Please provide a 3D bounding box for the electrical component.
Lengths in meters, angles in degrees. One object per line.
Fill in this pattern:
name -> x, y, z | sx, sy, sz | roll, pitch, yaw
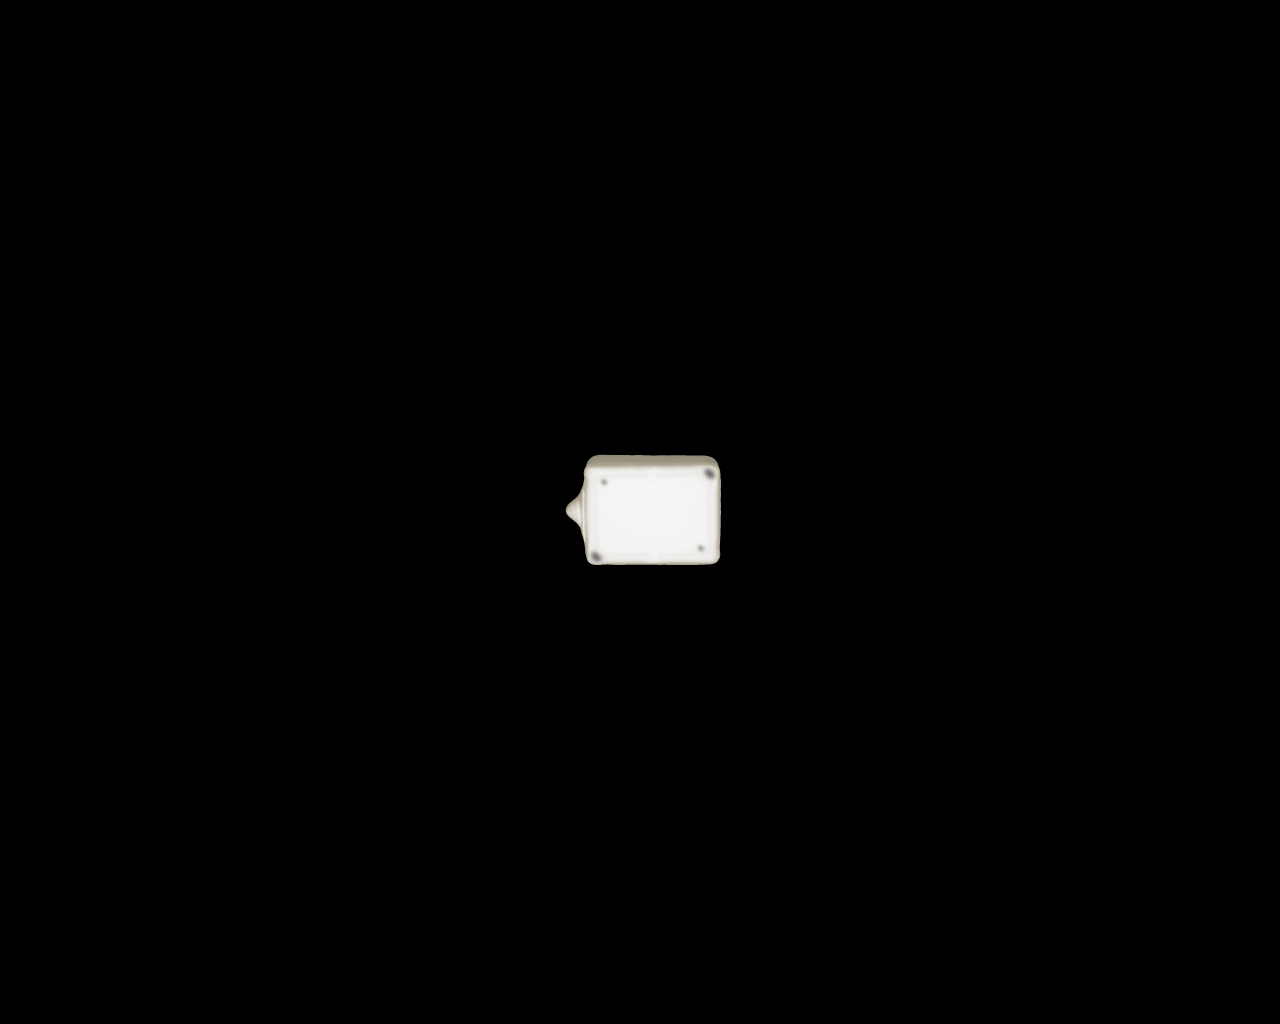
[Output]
electrical component -> 0.001, -0.003, 0.650 | 0.096, 0.061, 0.061 | 0, 9, 0
